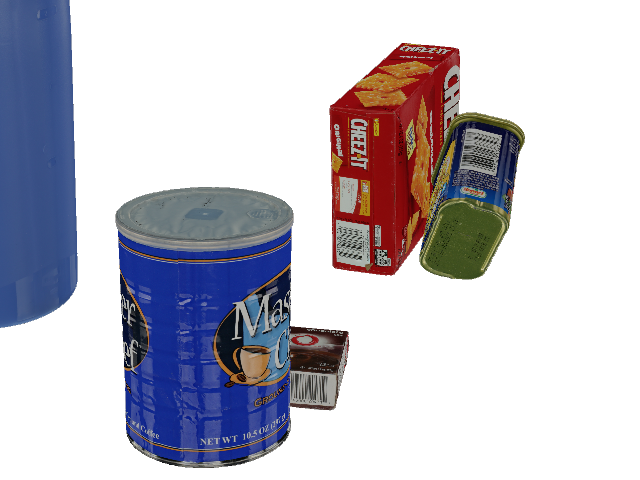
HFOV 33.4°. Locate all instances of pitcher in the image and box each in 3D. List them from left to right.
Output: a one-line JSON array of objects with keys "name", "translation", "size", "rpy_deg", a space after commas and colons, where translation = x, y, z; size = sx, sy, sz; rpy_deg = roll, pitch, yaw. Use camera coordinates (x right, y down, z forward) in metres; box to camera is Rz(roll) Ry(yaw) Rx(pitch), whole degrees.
[{"name": "pitcher", "translation": [-0.224, -0.066, 0.671], "size": [0.149, 0.243, 0.145], "rpy_deg": [-4, 26, -11]}]

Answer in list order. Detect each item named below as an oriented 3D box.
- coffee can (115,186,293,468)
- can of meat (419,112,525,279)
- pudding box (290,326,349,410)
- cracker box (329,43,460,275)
[{"name": "coffee can", "translation": [-0.068, 0.049, 0.639], "size": [0.103, 0.140, 0.103], "rpy_deg": [1, 19, 0]}, {"name": "can of meat", "translation": [0.112, -0.030, 0.799], "size": [0.057, 0.084, 0.102], "rpy_deg": [14, -34, 1]}, {"name": "pudding box", "translation": [-0.036, 0.105, 0.910], "size": [0.113, 0.039, 0.090], "rpy_deg": [6, 20, 5]}, {"name": "cracker box", "translation": [0.078, -0.085, 1.044], "size": [0.072, 0.164, 0.213], "rpy_deg": [9, 28, 21]}]
